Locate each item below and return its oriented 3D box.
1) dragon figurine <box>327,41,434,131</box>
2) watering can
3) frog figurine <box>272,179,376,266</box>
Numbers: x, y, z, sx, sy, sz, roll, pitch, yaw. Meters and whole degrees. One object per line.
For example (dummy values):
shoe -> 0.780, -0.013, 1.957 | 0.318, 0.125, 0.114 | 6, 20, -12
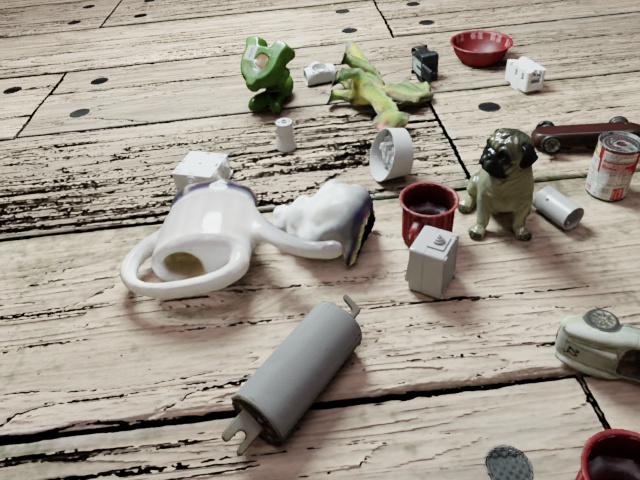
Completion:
dragon figurine -> 0.152, -0.373, 1.240 | 0.243, 0.119, 0.420 | 16, 44, -2
watering can -> -0.137, -0.007, 0.802 | 0.347, 0.101, 0.230 | -11, 39, 7
frog figurine -> 0.003, -0.042, 0.831 | 0.160, 0.120, 0.140 | 20, 64, 12
